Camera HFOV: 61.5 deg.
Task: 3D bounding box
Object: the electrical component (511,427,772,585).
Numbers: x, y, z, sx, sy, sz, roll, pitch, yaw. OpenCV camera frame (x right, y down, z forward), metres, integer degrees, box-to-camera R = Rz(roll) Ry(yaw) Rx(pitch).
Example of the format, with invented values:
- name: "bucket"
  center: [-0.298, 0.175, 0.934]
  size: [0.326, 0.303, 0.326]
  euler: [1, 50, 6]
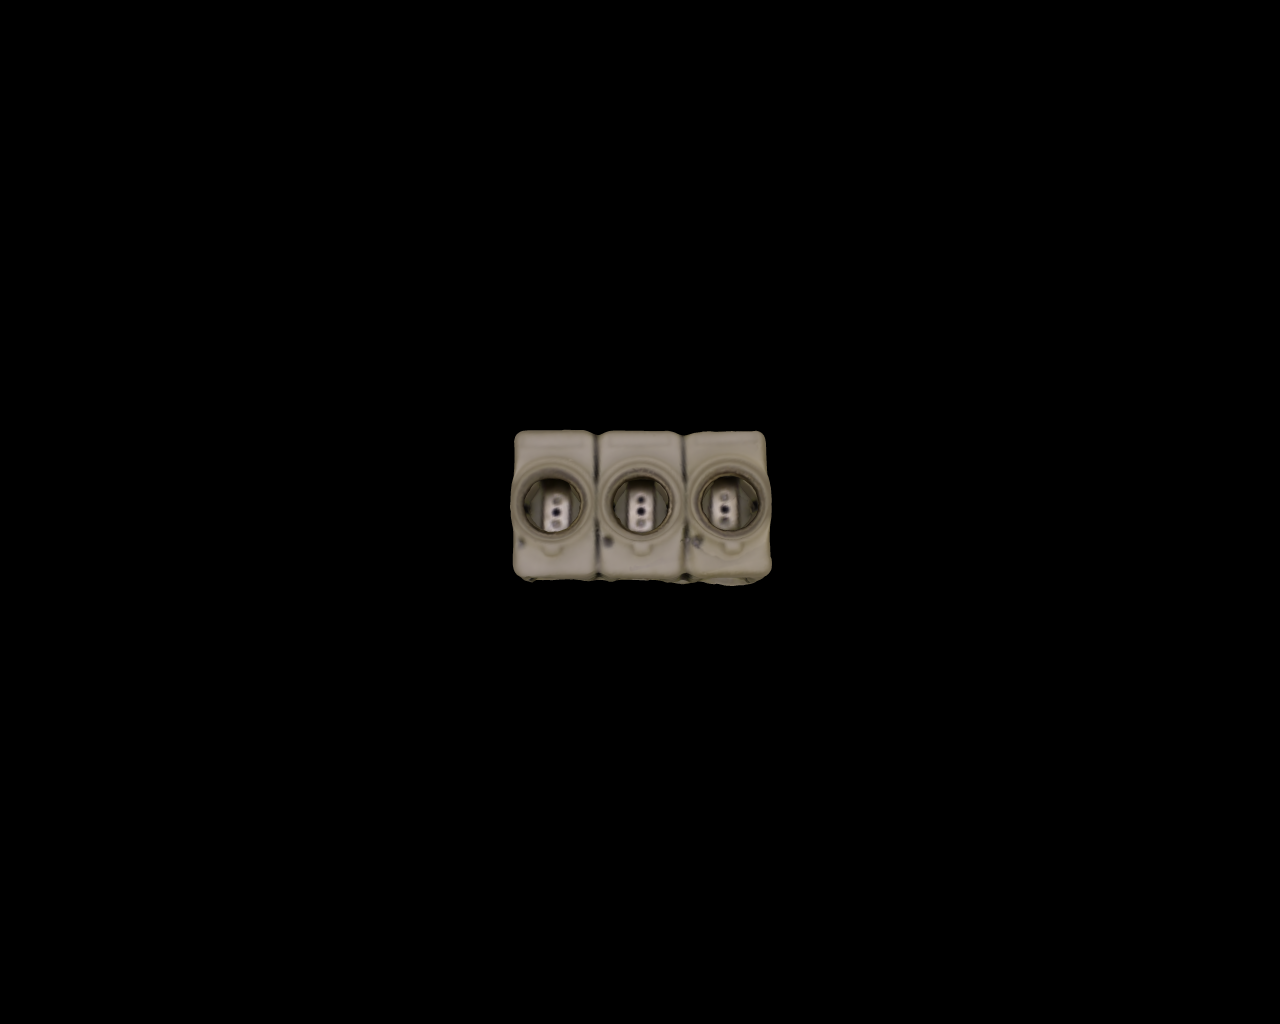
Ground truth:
- name: "electrical component"
  center: [0.001, -0.003, 0.650]
  size: [0.150, 0.089, 0.061]
  euler: [0, -9, 0]
